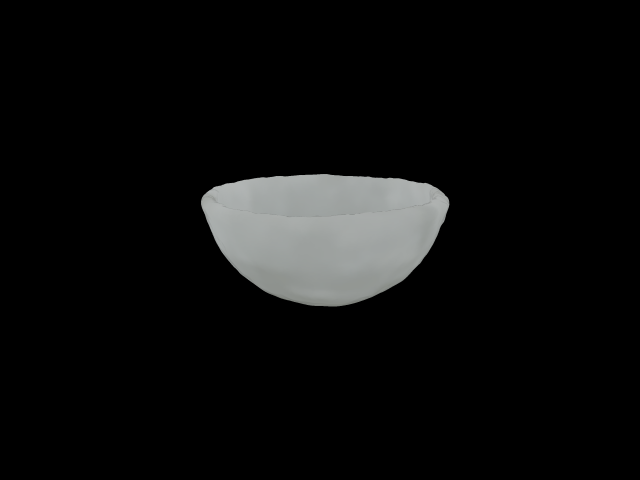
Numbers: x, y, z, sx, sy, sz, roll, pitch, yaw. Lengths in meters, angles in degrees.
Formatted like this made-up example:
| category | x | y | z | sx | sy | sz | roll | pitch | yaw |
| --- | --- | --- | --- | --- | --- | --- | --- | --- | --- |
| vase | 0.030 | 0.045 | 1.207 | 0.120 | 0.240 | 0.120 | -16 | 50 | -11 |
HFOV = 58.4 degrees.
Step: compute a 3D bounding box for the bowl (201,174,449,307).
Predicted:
| category | x | y | z | sx | sy | sz | roll | pitch | yaw |
| --- | --- | --- | --- | --- | --- | --- | --- | --- | --- |
| bowl | 0.004 | 0.001 | 0.400 | 0.167 | 0.075 | 0.167 | 0 | 15 | 0 |
